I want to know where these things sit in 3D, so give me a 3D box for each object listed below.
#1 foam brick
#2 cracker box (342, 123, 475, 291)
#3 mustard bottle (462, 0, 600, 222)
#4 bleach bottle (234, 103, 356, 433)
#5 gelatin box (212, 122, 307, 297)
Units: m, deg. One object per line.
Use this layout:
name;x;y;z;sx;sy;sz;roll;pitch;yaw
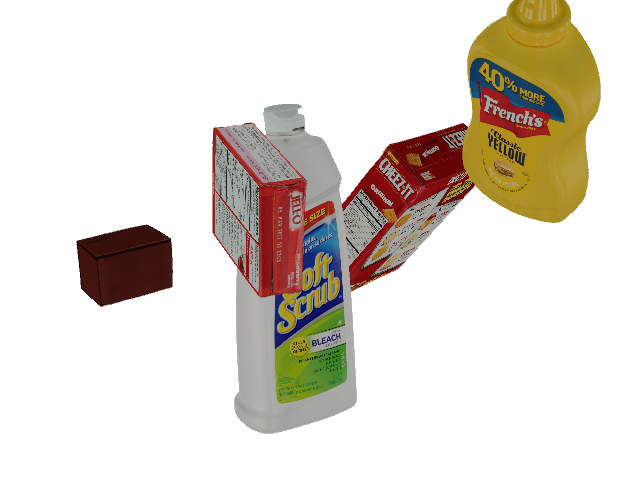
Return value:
foam brick;-0.187;0.022;1.025;0.078;0.051;0.053;-15;25;-30
cracker box;0.085;-0.033;1.247;0.163;0.072;0.214;-22;-23;-49
mustard bottle;0.146;-0.100;0.741;0.058;0.191;0.096;-40;58;-23
bleach bottle;-0.027;0.020;0.845;0.102;0.251;0.068;-13;19;-26
gelatin box;-0.037;-0.019;0.630;0.030;0.073;0.089;-10;31;-22
